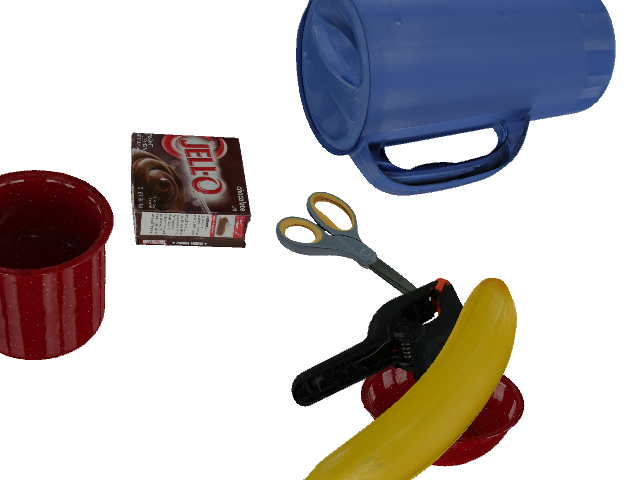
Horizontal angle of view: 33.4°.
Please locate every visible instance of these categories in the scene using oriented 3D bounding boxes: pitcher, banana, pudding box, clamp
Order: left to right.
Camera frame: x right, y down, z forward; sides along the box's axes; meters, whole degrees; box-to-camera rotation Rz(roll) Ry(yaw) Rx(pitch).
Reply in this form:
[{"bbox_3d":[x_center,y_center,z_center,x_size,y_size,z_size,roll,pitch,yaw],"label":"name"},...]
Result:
[{"bbox_3d":[-0.106,-0.042,0.857,0.090,0.039,0.113,1,40,-12],"label":"pudding box"},{"bbox_3d":[0.072,0.085,0.808,0.120,0.039,0.171,18,40,32],"label":"clamp"},{"bbox_3d":[0.058,0.084,0.589,0.197,0.037,0.070,-38,39,-27],"label":"banana"},{"bbox_3d":[0.113,-0.136,0.857,0.242,0.149,0.145,-8,30,-23],"label":"pitcher"}]

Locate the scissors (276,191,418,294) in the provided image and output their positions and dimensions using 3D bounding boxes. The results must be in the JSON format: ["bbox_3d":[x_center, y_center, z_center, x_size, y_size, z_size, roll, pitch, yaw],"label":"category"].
[{"bbox_3d":[0.026,0.019,1.080,0.096,0.016,0.202,-19,47,-19],"label":"scissors"}]

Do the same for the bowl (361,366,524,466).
[{"bbox_3d":[0.120,0.177,1.069,0.162,0.055,0.162,1,24,0],"label":"bowl"}]

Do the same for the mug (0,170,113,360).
[{"bbox_3d":[-0.178,0.024,0.635,0.093,0.081,0.117,28,45,21],"label":"mug"}]
